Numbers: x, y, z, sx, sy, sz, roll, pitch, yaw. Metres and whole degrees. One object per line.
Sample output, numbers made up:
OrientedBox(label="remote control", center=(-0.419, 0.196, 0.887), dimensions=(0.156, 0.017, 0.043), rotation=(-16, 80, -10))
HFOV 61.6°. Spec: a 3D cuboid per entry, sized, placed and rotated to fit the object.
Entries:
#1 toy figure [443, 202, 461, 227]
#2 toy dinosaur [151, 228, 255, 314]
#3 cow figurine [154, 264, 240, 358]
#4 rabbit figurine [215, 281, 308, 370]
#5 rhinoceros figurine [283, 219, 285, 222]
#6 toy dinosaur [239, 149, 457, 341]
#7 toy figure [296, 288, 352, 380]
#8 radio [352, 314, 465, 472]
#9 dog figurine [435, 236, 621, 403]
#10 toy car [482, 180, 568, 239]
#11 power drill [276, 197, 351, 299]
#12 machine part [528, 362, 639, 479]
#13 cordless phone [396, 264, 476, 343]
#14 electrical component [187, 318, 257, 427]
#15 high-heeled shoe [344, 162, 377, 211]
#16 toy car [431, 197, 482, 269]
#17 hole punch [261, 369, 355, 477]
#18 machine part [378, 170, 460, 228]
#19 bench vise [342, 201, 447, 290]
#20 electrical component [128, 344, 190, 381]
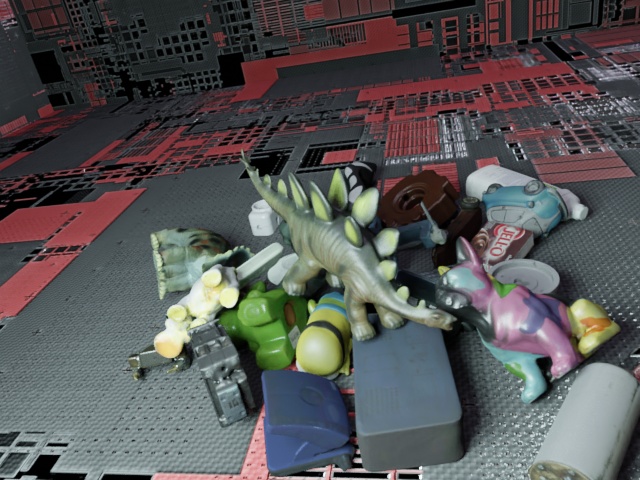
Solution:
OrientedBox(label="toy figure", center=(0.263, -0.075, 1.179), dimensions=(0.064, 0.057, 0.155), rotation=(15, 20, -19))
OrientedBox(label="toy dinosaur", center=(-0.245, 0.035, 1.108), dimensions=(0.192, 0.131, 0.405), rotation=(-6, 22, -17))
OrientedBox(label="cow figurine", center=(-0.198, 0.109, 0.861), dimensions=(0.167, 0.068, 0.098), rotation=(-45, 10, 8))
OrientedBox(label="rabbit figurine", center=(-0.115, 0.130, 0.883), dimensions=(0.170, 0.121, 0.159), rotation=(-15, 21, 25))
OrientedBox(label="rhinoceros figurine", center=(-0.052, -0.049, 1.199), dimensions=(0.073, 0.112, 0.190), rotation=(-29, 16, 3))
OrientedBox(label="toy dinosaur", center=(0.011, -0.004, 0.808), dimensions=(0.105, 0.198, 0.472), rotation=(-19, 37, -39))
OrientedBox(label="toy figure", center=(0.012, 0.139, 0.842), dimensions=(0.082, 0.089, 0.180), rotation=(-6, 30, 24))
OrientedBox(label="radio", center=(0.113, 0.191, 0.729), dimensions=(0.131, 0.073, 0.230), rotation=(-7, 30, 6))
OrientedBox(label="dog figurine", center=(0.260, 0.088, 0.724), dimensions=(0.191, 0.108, 0.219), rotation=(-24, 63, -28))
OrientedBox(label="toy car", center=(0.384, -0.049, 1.042), dimensions=(0.162, 0.109, 0.103), rotation=(7, 57, 45))
OrientedBox(label="power drill", center=(-0.002, -0.003, 0.996), dimensions=(0.086, 0.232, 0.207), rotation=(26, 20, -30))
OrientedBox(label="machine part", center=(0.303, 0.217, 0.604), dimensions=(0.079, 0.079, 0.243), rotation=(13, 38, 38))
OrientedBox(label="cordless phone", center=(0.227, 0.086, 0.884), dimensions=(0.184, 0.088, 0.147), rotation=(-13, 23, -38))
OrientedBox(label="electrical component", center=(-0.139, 0.194, 0.769), dimensions=(0.058, 0.114, 0.134), rotation=(-22, 28, -15))
OrientedBox(label="high-heeled shoe", center=(0.120, -0.125, 1.298), dimensions=(0.145, 0.086, 0.249), rotation=(13, 41, 33))
OrientedBox(label="toy car", center=(0.256, -0.008, 1.022), dimensions=(0.053, 0.089, 0.202), rotation=(14, 38, 35))
OrientedBox(label="hole punch", center=(-0.021, 0.227, 0.699), dimensions=(0.116, 0.092, 0.142), rotation=(-10, 25, -6))
OrientedBox(label="machine part", center=(0.201, -0.073, 1.127), dimensions=(0.179, 0.056, 0.179), rotation=(-29, 32, 20))
OrientedBox(label="bench vise", center=(0.122, 0.009, 0.977), dimensions=(0.241, 0.128, 0.224), rotation=(-20, 27, 37))
OrientedBox(label="electrical component", center=(-0.267, 0.198, 0.887), dimensions=(0.102, 0.045, 0.078), rotation=(-11, 0, -6))
